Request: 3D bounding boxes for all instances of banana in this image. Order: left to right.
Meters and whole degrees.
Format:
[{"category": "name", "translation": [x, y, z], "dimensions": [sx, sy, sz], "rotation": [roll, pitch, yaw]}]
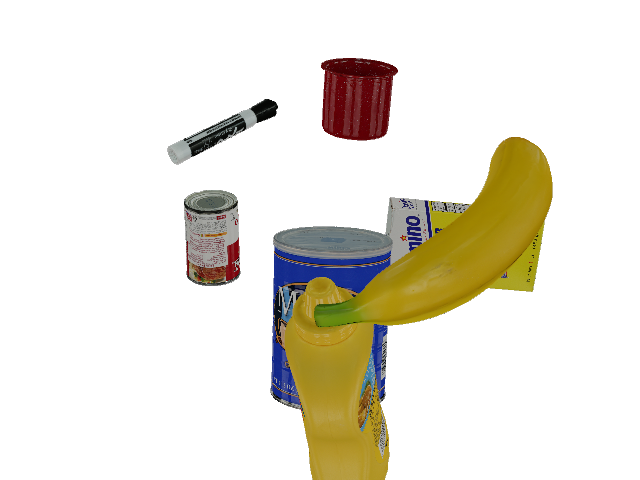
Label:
[{"category": "banana", "translation": [0.080, -0.009, 0.559], "dimensions": [0.070, 0.037, 0.197], "rotation": [18, 39, 35]}]

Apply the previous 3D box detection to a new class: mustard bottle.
[{"category": "mustard bottle", "translation": [0.011, 0.094, 0.717], "dimensions": [0.058, 0.096, 0.191], "rotation": [0, -44, 9]}]

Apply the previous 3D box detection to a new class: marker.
[{"category": "marker", "translation": [-0.091, -0.105, 1.015], "dimensions": [0.121, 0.020, 0.020], "rotation": [-30, 15, -27]}]

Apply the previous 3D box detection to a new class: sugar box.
[{"category": "sugar box", "translation": [0.163, 0.005, 1.238], "dimensions": [0.176, 0.093, 0.048], "rotation": [3, 22, -2]}]

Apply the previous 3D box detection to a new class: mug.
[{"category": "mug", "translation": [0.051, -0.174, 1.305], "dimensions": [0.093, 0.081, 0.117], "rotation": [17, 26, 29]}]

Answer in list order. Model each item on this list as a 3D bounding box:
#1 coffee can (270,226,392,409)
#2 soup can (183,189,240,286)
[{"category": "coffee can", "translation": [0.009, 0.066, 0.928], "dimensions": [0.103, 0.140, 0.103], "rotation": [2, 12, -1]}, {"category": "soup can", "translation": [-0.135, -0.004, 1.323], "dimensions": [0.068, 0.102, 0.068], "rotation": [0, 26, 0]}]
